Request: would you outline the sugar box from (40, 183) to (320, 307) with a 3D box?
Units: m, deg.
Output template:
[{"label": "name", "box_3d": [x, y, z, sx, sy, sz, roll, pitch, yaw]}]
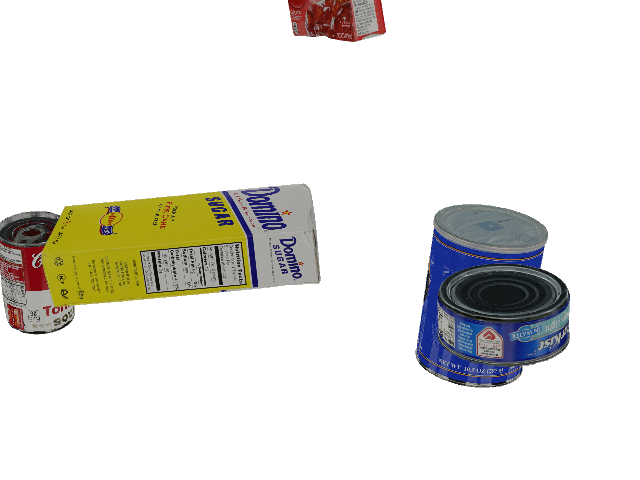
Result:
[{"label": "sugar box", "box_3d": [-0.090, 0.001, 0.721, 0.176, 0.048, 0.093, -8, 23, 0]}]

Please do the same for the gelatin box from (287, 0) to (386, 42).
[{"label": "gelatin box", "box_3d": [0.005, -0.180, 0.746, 0.030, 0.073, 0.089, -21, 23, -25]}]

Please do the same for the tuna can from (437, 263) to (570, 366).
[{"label": "tuna can", "box_3d": [0.119, 0.046, 0.693, 0.086, 0.034, 0.086, -3, 23, 1]}]

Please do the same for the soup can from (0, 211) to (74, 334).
[{"label": "soup can", "box_3d": [-0.277, 0.032, 1.041, 0.068, 0.102, 0.068, 2, 28, -1]}]

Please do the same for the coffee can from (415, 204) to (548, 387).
[{"label": "coffee can", "box_3d": [0.147, 0.049, 0.986, 0.103, 0.140, 0.103, 5, 22, -2]}]
